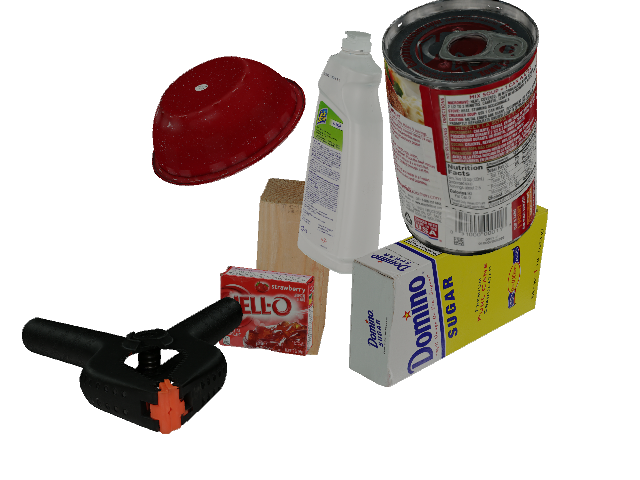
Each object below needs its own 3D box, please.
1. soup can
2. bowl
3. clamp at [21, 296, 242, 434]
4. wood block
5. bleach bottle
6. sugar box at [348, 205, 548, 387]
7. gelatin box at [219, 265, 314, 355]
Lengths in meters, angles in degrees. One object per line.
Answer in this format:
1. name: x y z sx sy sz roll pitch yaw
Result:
1. soup can: 0.067 -0.051 0.496 0.068 0.102 0.068 -6 42 5
2. bowl: -0.098 -0.124 1.003 0.162 0.055 0.162 -18 37 14
3. clamp: -0.108 0.078 0.730 0.164 0.036 0.210 -8 14 -21
4. wood block: -0.035 0.033 1.388 0.090 0.206 0.090 6 23 4
5. bleach bottle: 0.031 -0.097 1.156 0.067 0.251 0.103 -9 25 -36
6. sugar box: 0.098 0.035 0.798 0.048 0.093 0.175 25 36 39
7. gelatin box: -0.052 0.067 1.019 0.089 0.073 0.030 6 17 13
